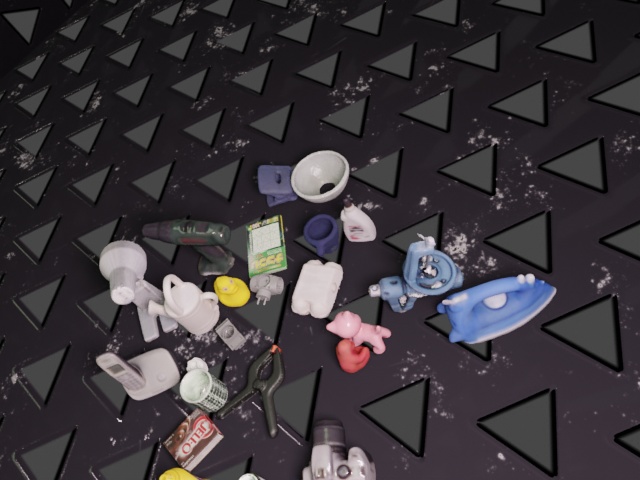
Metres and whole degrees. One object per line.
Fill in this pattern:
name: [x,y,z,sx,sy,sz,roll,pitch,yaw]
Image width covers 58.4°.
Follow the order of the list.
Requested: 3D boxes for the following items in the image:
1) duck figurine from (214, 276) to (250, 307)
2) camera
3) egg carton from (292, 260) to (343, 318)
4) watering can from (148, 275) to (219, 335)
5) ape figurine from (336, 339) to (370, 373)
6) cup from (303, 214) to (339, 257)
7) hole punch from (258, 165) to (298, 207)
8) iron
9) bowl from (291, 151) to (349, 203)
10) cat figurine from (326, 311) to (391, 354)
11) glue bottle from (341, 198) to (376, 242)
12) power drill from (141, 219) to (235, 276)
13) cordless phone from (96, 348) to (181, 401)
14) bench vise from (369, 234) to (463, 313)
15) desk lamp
duck figurine: [-0.243,0.124,1.500,0.104,0.086,0.077,23,70,31]
camera: [0.032,0.442,1.183,0.143,0.101,0.137,-11,56,14]
egg carton: [-0.005,0.121,1.421,0.107,0.070,0.150,5,61,24]
watering can: [-0.349,0.161,1.450,0.173,0.194,0.100,-33,53,-1]
ape figurine: [0.067,0.254,1.294,0.077,0.092,0.076,24,70,32]
cup: [0.014,0.005,1.472,0.091,0.095,0.117,-10,56,15]
hole punch: [-0.120,-0.166,1.635,0.101,0.091,0.108,-15,55,12]
iron: [0.380,0.122,1.227,0.258,0.142,0.118,-22,54,7]
bowl: [0.008,-0.163,1.594,0.167,0.075,0.167,-10,56,15]
cat figurine: [0.086,0.201,1.305,0.127,0.118,0.067,7,62,25]
glue bottle: [0.086,-0.053,1.433,0.078,0.173,0.037,-6,57,18]
power drill: [-0.328,0.015,1.526,0.229,0.209,0.075,-5,57,18]
cordless phone: [-0.440,0.309,1.396,0.147,0.185,0.094,-26,53,4]
bench vise: [0.210,0.082,1.270,0.207,0.220,0.121,-34,53,-2]
desk lamp: [-0.483,0.129,1.509,0.118,0.214,0.202,-29,53,2]
